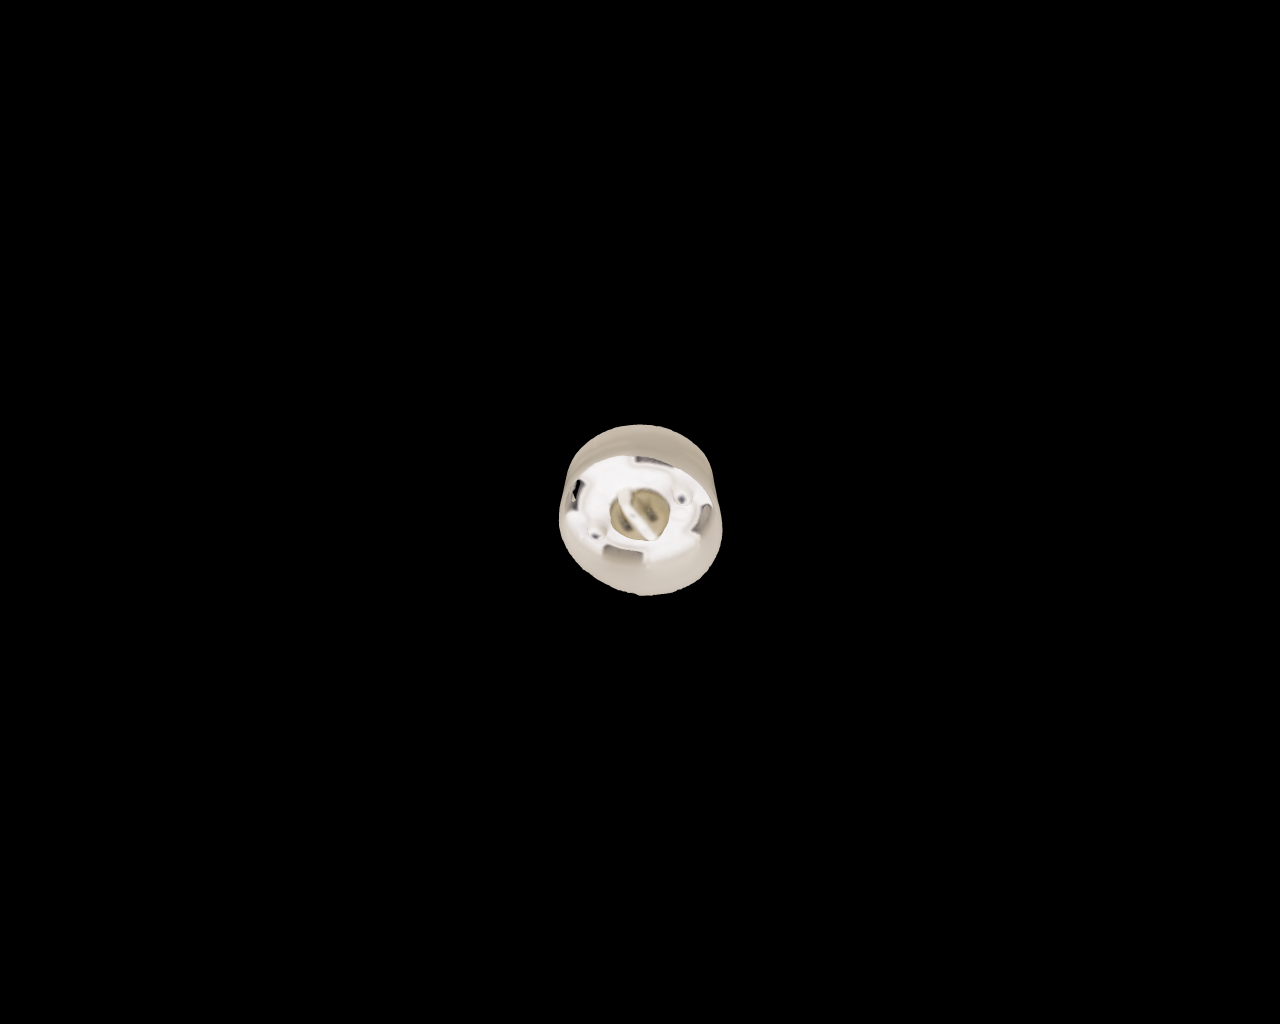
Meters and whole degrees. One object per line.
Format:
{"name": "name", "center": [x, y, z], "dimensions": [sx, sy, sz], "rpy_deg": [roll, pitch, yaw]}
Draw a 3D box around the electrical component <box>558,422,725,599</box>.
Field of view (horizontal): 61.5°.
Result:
{"name": "electrical component", "center": [0.001, -0.003, 0.650], "dimensions": [0.099, 0.099, 0.064], "rpy_deg": [0, 44, 0]}
